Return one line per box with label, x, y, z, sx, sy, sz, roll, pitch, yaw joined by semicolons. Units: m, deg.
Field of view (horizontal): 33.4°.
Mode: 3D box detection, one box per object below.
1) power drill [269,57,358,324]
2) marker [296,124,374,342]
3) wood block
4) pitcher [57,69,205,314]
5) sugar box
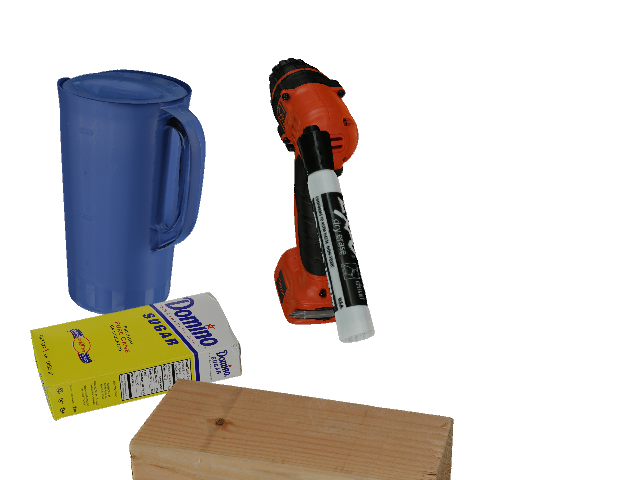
power drill;-0.011;-0.042;0.850;0.057;0.188;0.184;-5;24;-7
marker;0.007;-0.006;0.573;0.020;0.121;0.020;-11;-17;-4
wood block;-0.017;0.168;0.746;0.206;0.090;0.090;6;26;15
pitcher;-0.197;-0.046;1.101;0.145;0.243;0.149;2;22;-10
sugar box;-0.170;0.103;0.983;0.176;0.048;0.093;-14;35;-17
